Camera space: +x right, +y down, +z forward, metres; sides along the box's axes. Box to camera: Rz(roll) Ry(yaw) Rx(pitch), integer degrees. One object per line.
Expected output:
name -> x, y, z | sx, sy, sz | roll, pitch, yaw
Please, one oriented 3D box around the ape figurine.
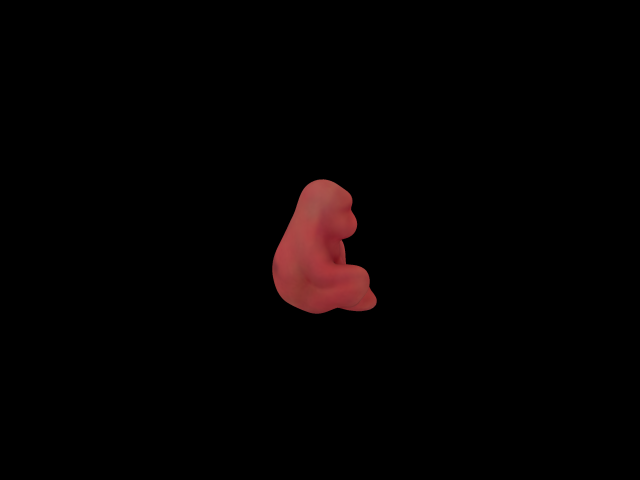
ape figurine -> 0.004, 0.001, 0.400 | 0.076, 0.092, 0.078 | 2, 36, 3
